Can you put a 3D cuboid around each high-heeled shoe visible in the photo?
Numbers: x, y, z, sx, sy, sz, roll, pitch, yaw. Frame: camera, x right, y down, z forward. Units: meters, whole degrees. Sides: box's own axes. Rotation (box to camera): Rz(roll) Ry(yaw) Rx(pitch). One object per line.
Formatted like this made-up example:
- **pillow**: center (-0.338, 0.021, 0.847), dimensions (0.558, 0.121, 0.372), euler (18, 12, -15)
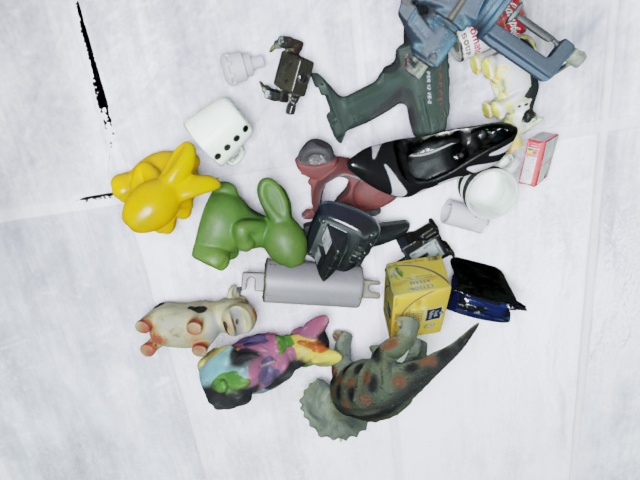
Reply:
- **high-heeled shoe**: center (0.171, -0.129, 0.785), dimensions (0.249, 0.145, 0.086), euler (-7, 74, -36)

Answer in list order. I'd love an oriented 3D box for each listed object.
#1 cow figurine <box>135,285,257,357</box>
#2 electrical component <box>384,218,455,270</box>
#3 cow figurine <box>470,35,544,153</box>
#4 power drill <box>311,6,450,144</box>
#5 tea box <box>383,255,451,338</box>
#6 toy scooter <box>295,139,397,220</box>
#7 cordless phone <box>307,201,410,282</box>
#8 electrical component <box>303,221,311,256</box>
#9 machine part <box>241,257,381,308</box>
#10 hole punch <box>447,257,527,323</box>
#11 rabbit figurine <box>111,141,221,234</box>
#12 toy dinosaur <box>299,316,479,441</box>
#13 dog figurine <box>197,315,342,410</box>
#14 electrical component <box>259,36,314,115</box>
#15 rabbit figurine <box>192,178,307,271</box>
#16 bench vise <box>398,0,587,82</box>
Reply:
- **cow figurine**: center (-0.203, 0.139, 0.931), dimensions (0.195, 0.127, 0.085), euler (-4, 114, 12)
- **electrical component**: center (0.168, 0.026, 0.943), dimensions (0.119, 0.048, 0.074), euler (-36, 112, 11)
- **cow figurine**: center (0.305, -0.225, 0.839), dimensions (0.098, 0.068, 0.167), euler (-25, 115, -1)
- **power drill**: center (0.093, -0.249, 0.806), dimensions (0.207, 0.086, 0.231), euler (-22, 117, -4)
- **tea box**: center (0.163, 0.103, 0.925), dimensions (0.098, 0.068, 0.169), euler (-10, 145, 0)
- **toy scooter**: center (0.038, -0.079, 0.871), dimensions (0.184, 0.075, 0.135), euler (15, 119, -14)
- **cordless phone**: center (0.078, -0.013, 0.864), dimensions (0.184, 0.089, 0.146), euler (-14, 156, -20)
- **electrical component**: center (-0.002, -0.003, 0.929), dimensions (0.094, 0.021, 0.063), euler (-16, 114, 1)
- **machine part**: center (-0.013, 0.074, 0.932), dimensions (0.243, 0.079, 0.079), euler (5, 113, -6)
- **hole punch**: center (0.274, 0.104, 0.956), dimensions (0.142, 0.116, 0.092), euler (17, 119, -12)
- **rabbit figurine**: center (-0.230, -0.065, 0.800), dimensions (0.162, 0.173, 0.121), euler (-28, 109, 12)
- **toy dinosaur**: center (0.093, 0.243, 0.904), dimensions (0.131, 0.192, 0.405), euler (28, 151, -17)
- **dog figurine**: center (-0.078, 0.206, 0.935), dimensions (0.219, 0.191, 0.108), euler (-22, 82, 13)
- **electrical component**: center (-0.051, -0.246, 0.796), dimensions (0.045, 0.078, 0.102), euler (4, 121, -33)
- **rabbit figurine**: center (-0.097, -0.019, 0.865), dimensions (0.170, 0.121, 0.159), euler (16, 91, 1)
- **bench vise**: center (0.228, -0.279, 0.701), dimensions (0.240, 0.129, 0.223), euler (34, 97, -2)
